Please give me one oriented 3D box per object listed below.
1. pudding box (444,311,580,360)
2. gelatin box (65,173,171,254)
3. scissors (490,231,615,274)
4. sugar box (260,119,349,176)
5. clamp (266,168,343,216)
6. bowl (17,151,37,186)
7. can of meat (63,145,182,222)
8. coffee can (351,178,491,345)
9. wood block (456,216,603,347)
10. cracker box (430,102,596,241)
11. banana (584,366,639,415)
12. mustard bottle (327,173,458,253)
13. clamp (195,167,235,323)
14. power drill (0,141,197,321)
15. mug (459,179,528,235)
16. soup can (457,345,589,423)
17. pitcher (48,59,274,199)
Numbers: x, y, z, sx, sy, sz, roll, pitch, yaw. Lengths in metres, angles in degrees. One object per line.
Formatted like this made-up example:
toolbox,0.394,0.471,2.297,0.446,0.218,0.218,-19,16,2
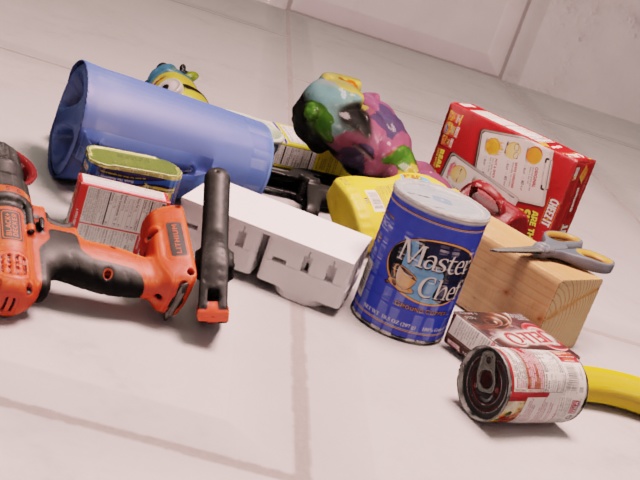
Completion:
pudding box,0.195,0.110,1.086,0.113,0.039,0.090,3,24,-41
gelatin box,-0.194,-0.018,1.015,0.089,0.073,0.030,12,20,-21
scissors,0.261,0.018,1.165,0.096,0.016,0.201,28,19,23
sugar box,-0.041,-0.134,1.549,0.176,0.048,0.093,9,22,-19
clamp,-0.014,-0.062,1.378,0.165,0.036,0.209,33,20,36
bowl,-0.352,-0.057,1.001,0.162,0.055,0.162,17,18,-6
can of meat,-0.195,-0.041,1.066,0.102,0.084,0.057,9,21,-26
coffee can,0.101,0.021,1.088,0.102,0.140,0.103,17,18,-6
wood block,0.204,0.037,1.227,0.090,0.090,0.206,1,25,-46
cracker box,0.255,-0.078,1.490,0.214,0.164,0.071,31,24,33
banana,0.302,0.156,1.062,0.197,0.037,0.069,18,17,-3
mustard bottle,0.108,-0.038,1.322,0.191,0.058,0.096,-7,57,-30
clamp,-0.097,0.027,0.983,0.039,0.120,0.171,-2,41,1
power drill,-0.208,-0.005,0.923,0.187,0.057,0.184,8,45,-28
mug,0.220,-0.029,1.403,0.093,0.117,0.082,-35,53,-26
soup can,0.185,0.132,0.969,0.102,0.068,0.069,7,22,-33
pitcher,-0.176,-0.105,1.214,0.242,0.149,0.145,13,-22,-27
